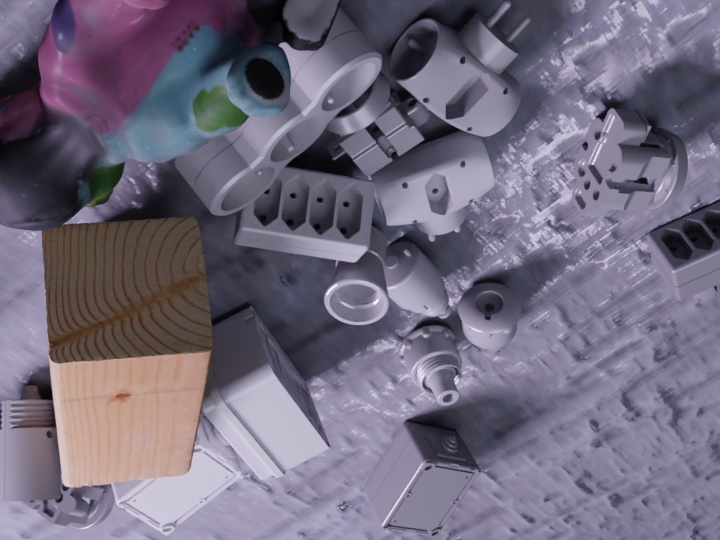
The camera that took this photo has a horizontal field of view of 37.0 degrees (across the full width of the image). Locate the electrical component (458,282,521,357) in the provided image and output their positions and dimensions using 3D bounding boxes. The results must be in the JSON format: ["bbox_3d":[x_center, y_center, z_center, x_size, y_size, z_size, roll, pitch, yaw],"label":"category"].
[{"bbox_3d":[0.101,0.044,0.837,0.048,0.048,0.062,-16,141,-6],"label":"electrical component"}]

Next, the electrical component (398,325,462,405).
[{"bbox_3d":[0.060,0.077,0.839,0.048,0.062,0.048,-10,133,-11],"label":"electrical component"}]

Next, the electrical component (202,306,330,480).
[{"bbox_3d":[-0.076,0.093,0.794,0.057,0.078,0.113,-28,134,2],"label":"electrical component"}]

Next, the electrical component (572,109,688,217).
[{"bbox_3d":[0.191,-0.073,0.754,0.057,0.058,0.078,3,129,-18],"label":"electrical component"}]

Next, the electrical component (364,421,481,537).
[{"bbox_3d":[0.055,0.174,0.931,0.062,0.061,0.096,16,116,-31],"label":"electrical component"}]

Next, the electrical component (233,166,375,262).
[{"bbox_3d":[-0.040,-0.033,0.711,0.083,0.047,0.075,9,165,-11],"label":"electrical component"}]

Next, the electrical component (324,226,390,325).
[{"bbox_3d":[0.000,0.000,0.745,0.044,0.065,0.044,3,134,3],"label":"electrical component"}]

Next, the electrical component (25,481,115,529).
[{"bbox_3d":[-0.223,0.173,0.830,0.048,0.066,0.055,-62,147,-6],"label":"electrical component"}]

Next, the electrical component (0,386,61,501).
[{"bbox_3d":[-0.237,0.124,0.772,0.043,0.081,0.043,-2,170,0],"label":"electrical component"}]

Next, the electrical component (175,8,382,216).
[{"bbox_3d":[-0.059,-0.104,0.633,0.138,0.073,0.052,-43,167,18],"label":"electrical component"}]

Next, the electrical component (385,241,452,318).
[{"bbox_3d":[0.042,0.012,0.788,0.040,0.040,0.078,-36,132,14],"label":"electrical component"}]

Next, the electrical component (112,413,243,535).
[{"bbox_3d":[-0.141,0.146,0.836,0.096,0.061,0.061,-38,133,5],"label":"electrical component"}]

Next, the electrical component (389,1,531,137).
[{"bbox_3d":[0.072,-0.132,0.667,0.077,0.043,0.079,27,117,-36],"label":"electrical component"}]

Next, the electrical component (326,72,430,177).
[{"bbox_3d":[0.004,-0.096,0.674,0.066,0.048,0.055,-33,141,11],"label":"electrical component"}]

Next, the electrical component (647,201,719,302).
[{"bbox_3d":[0.272,-0.003,0.852,0.066,0.047,0.076,-24,134,3],"label":"electrical component"}]

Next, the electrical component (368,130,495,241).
[{"bbox_3d":[0.051,-0.051,0.733,0.077,0.043,0.079,-20,134,-1],"label":"electrical component"}]
